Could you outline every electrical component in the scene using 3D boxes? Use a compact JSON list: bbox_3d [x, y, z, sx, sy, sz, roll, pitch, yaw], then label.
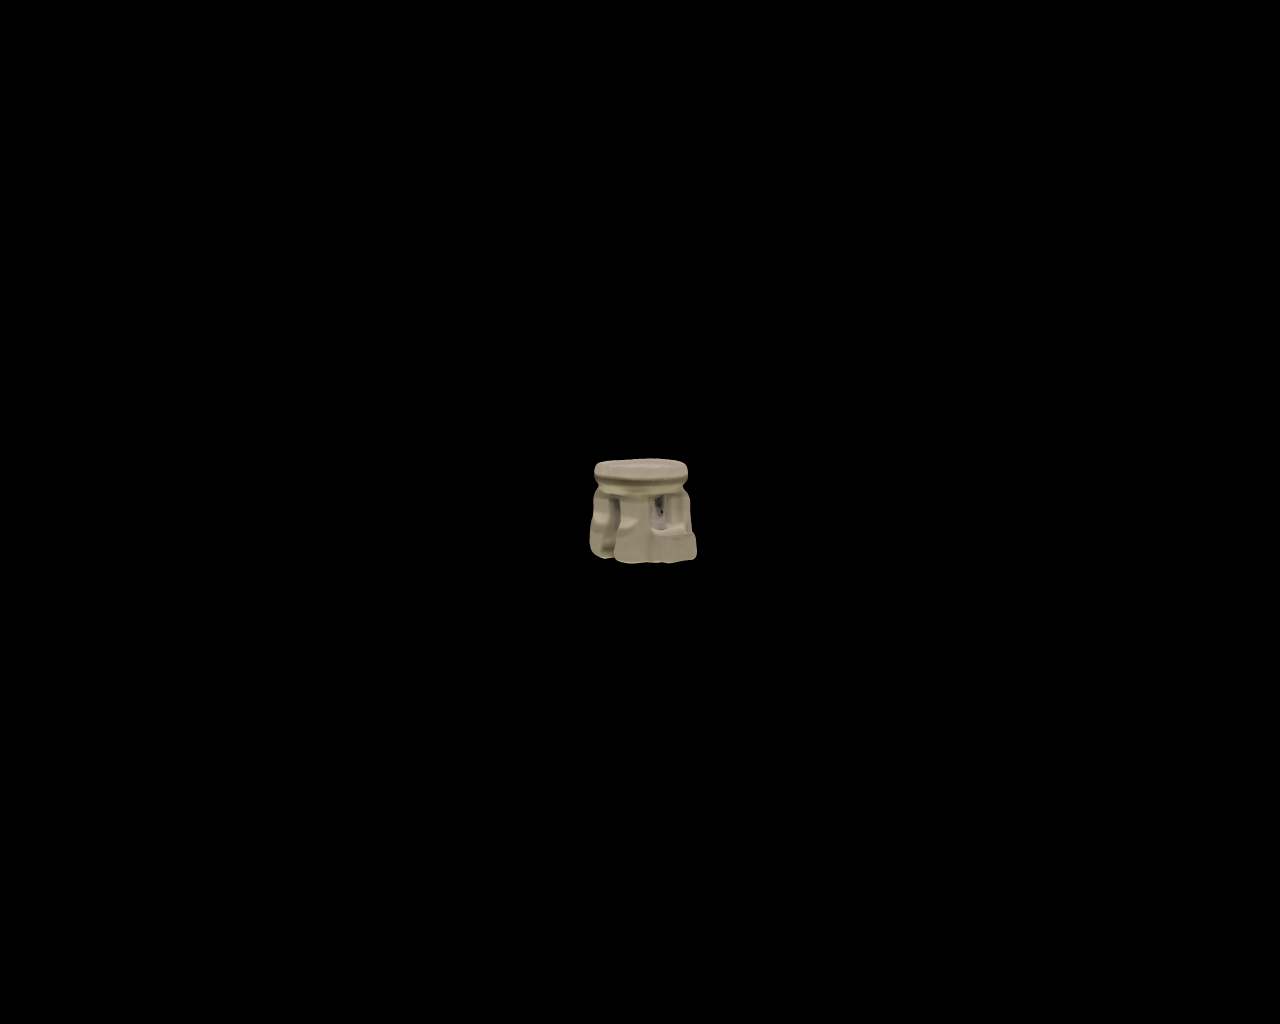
[{"bbox_3d":[0.001,-0.003,0.650,0.058,0.057,0.078,-7,12,-39],"label":"electrical component"}]
